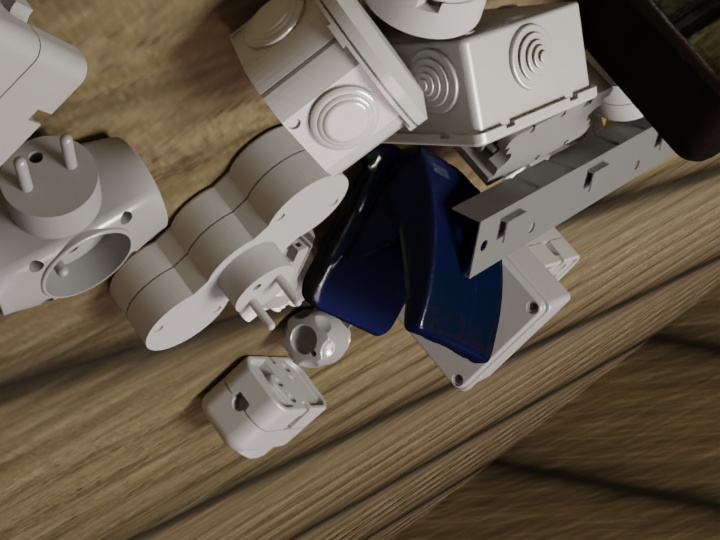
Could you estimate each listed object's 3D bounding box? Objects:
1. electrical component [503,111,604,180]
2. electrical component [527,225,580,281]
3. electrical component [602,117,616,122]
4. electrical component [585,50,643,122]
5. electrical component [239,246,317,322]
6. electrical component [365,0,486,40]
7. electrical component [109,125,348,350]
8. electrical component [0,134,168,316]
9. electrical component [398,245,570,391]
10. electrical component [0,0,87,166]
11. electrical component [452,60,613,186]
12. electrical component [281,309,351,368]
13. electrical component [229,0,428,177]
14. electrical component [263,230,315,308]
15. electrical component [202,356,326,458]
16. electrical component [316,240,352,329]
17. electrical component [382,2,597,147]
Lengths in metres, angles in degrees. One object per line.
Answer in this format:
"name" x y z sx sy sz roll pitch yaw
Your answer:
"electrical component" 0.138 -0.085 0.793 0.079 0.044 0.077 -36 162 -6
"electrical component" 0.147 -0.012 0.967 0.095 0.059 0.053 -13 149 -54
"electrical component" 0.201 -0.131 0.803 0.045 0.045 0.055 -46 161 23
"electrical component" 0.209 -0.167 0.720 0.138 0.052 0.073 -37 143 -5
"electrical component" -0.050 0.010 0.675 0.061 0.035 0.035 -39 163 9
"electrical component" 0.032 -0.133 0.451 0.055 0.055 0.047 -28 156 -31
"electrical component" -0.059 -0.003 0.559 0.138 0.073 0.052 -42 162 10
"electrical component" -0.121 -0.026 0.428 0.077 0.044 0.079 -31 161 -21
"electrical component" 0.090 0.020 0.856 0.108 0.108 0.056 -48 163 29
"electrical component" -0.138 -0.053 0.319 0.089 0.050 0.056 -42 162 11
"electrical component" 0.098 -0.101 0.655 0.089 0.055 0.050 -29 160 -28
"electrical component" -0.028 0.050 0.806 0.043 0.043 0.062 -45 163 19
"electrical component" -0.012 -0.083 0.447 0.051 0.080 0.080 -36 163 10
"electrical component" -0.050 -0.007 0.627 0.040 0.040 0.046 -20 149 -45
"electrical component" -0.076 0.105 0.830 0.059 0.053 0.095 -42 162 12
"electrical component" 0.000 0.000 0.740 0.064 0.042 0.081 -40 164 -6
"electrical component" 0.051 -0.096 0.520 0.100 0.048 0.100 -26 -157 -36
